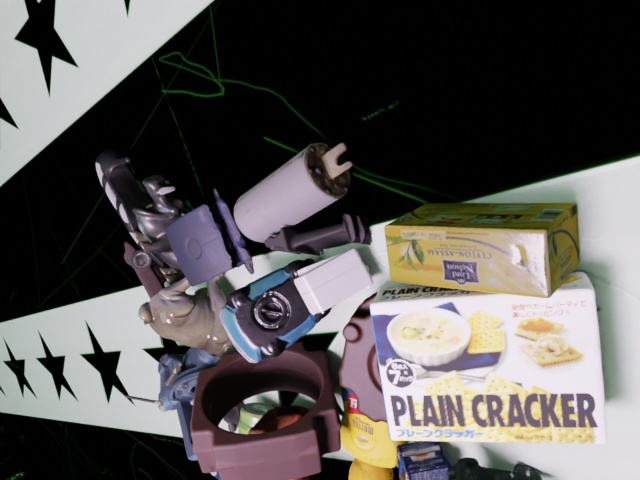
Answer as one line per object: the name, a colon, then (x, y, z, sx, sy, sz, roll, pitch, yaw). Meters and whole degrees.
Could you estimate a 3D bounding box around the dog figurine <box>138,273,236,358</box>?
dog figurine: (-0.188, 0.162, 0.884, 0.190, 0.172, 0.121, 59, 146, 15)

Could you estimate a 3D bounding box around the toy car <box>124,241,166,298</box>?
toy car: (-0.310, 0.089, 1.017, 0.089, 0.053, 0.202, 11, 126, 65)

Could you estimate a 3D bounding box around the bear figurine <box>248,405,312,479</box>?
bear figurine: (-0.052, 0.374, 0.864, 0.120, 0.132, 0.195, 0, 90, 1)

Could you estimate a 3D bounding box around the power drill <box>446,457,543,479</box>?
power drill: (0.219, 0.376, 0.659, 0.232, 0.086, 0.207, 7, 114, 8)

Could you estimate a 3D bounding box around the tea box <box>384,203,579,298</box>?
tea box: (0.163, 0.005, 0.552, 0.170, 0.098, 0.068, 3, 109, 42)

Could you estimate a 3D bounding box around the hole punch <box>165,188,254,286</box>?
hole punch: (-0.173, 0.005, 0.831, 0.116, 0.092, 0.142, -25, 87, 63)

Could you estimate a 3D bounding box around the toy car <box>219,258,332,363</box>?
toy car: (-0.058, 0.094, 0.776, 0.109, 0.162, 0.103, 55, 177, -1)

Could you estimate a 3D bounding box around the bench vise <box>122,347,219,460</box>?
bench vise: (-0.237, 0.299, 0.983, 0.223, 0.128, 0.241, -41, 48, 20)

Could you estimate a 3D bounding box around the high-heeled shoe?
high-heeled shoe: (-0.343, -0.050, 0.992, 0.145, 0.086, 0.248, -8, 103, 52)

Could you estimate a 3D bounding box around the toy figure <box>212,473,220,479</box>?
toy figure: (-0.193, 0.472, 1.098, 0.154, 0.058, 0.064, 65, 173, -4)

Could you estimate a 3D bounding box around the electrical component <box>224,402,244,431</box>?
electrical component: (-0.168, 0.330, 1.036, 0.063, 0.021, 0.094, -4, 106, 43)

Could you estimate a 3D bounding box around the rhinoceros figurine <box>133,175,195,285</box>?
rhinoceros figurine: (-0.251, -0.015, 0.903, 0.073, 0.112, 0.190, 31, 146, 63)

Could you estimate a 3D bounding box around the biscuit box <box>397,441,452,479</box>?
biscuit box: (0.148, 0.376, 0.738, 0.059, 0.063, 0.202, -111, 13, -72)

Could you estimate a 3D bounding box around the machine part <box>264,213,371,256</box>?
machine part: (-0.001, -0.002, 0.718, 0.139, 0.084, 0.039, -12, 68, 32)

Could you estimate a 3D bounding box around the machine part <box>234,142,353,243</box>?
machine part: (-0.041, -0.058, 0.719, 0.243, 0.079, 0.079, -29, 88, 44)

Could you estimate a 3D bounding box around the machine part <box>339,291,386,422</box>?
machine part: (0.107, 0.148, 0.653, 0.180, 0.056, 0.179, 4, 102, 19)

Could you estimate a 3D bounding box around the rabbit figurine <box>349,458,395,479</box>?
rabbit figurine: (0.055, 0.396, 0.790, 0.162, 0.173, 0.122, 38, 171, -18)

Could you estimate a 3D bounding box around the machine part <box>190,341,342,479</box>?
machine part: (-0.076, 0.244, 0.772, 0.201, 0.202, 0.087, -106, 6, -64)
